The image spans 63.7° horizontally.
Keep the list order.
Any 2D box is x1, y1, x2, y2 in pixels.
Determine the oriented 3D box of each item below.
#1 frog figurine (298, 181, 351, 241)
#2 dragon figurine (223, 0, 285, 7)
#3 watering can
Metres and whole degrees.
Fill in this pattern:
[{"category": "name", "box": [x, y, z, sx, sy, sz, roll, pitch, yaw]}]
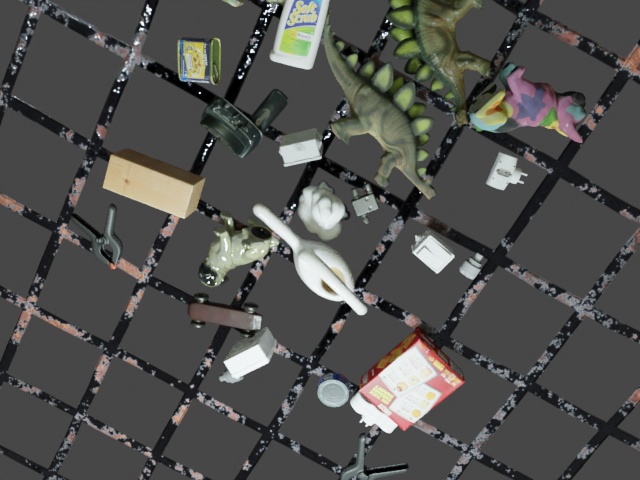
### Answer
[{"category": "frog figurine", "box": [0.004, -0.060, 1.183, 0.122, 0.162, 0.136, -14, 105, 12]}, {"category": "dragon figurine", "box": [-0.058, -0.618, 1.088, 0.409, 0.125, 0.238, -15, 121, 12]}, {"category": "watering can", "box": [-0.022, 0.038, 1.185, 0.104, 0.225, 0.346, -45, 96, -3]}]
